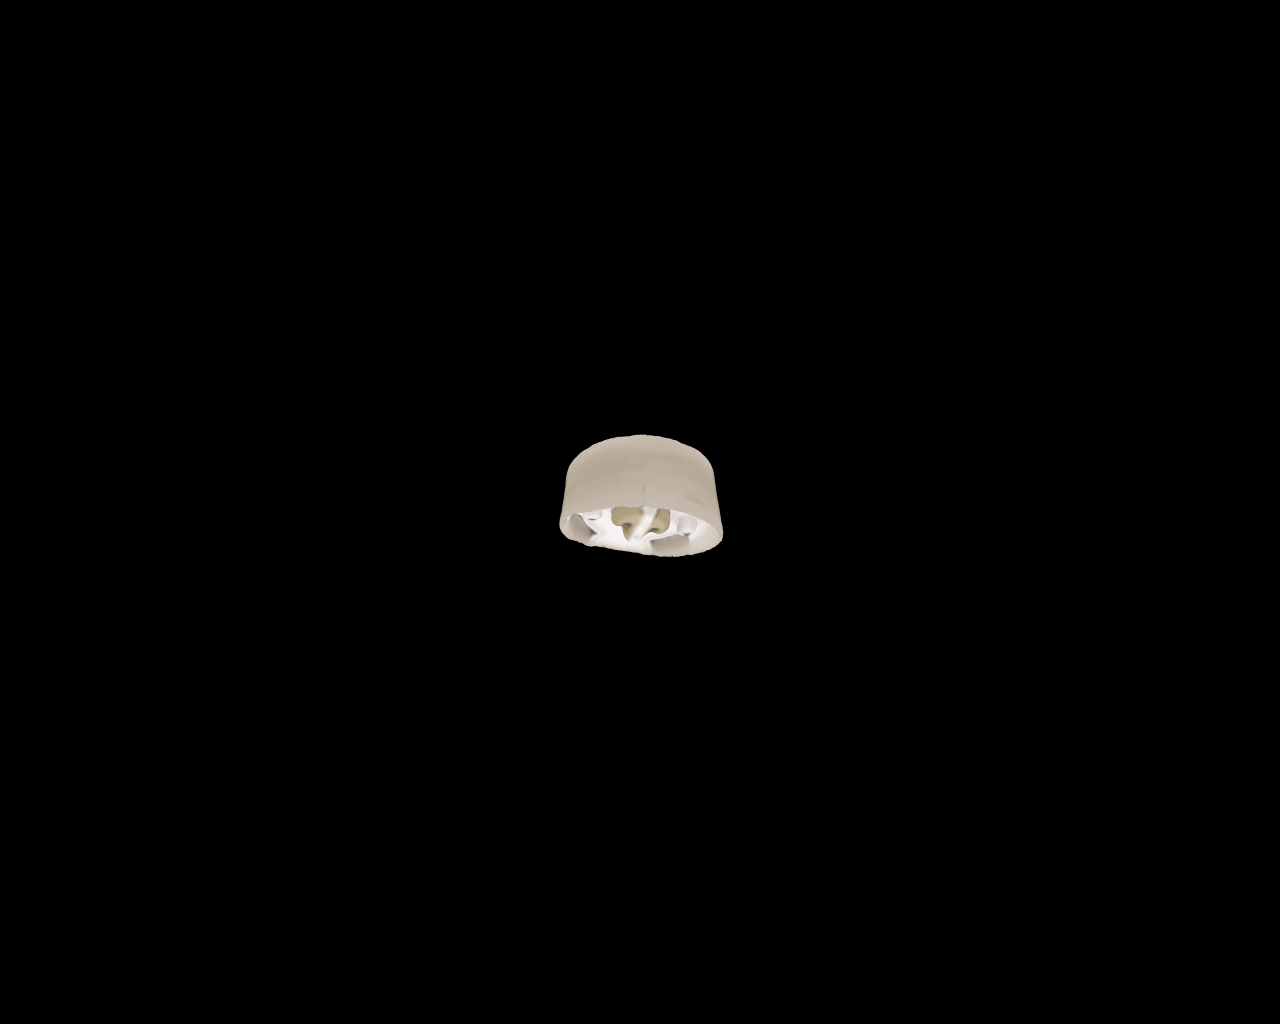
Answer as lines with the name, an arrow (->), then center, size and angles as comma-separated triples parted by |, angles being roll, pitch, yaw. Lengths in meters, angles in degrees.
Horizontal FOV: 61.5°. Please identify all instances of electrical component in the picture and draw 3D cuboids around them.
electrical component -> 0.001, -0.003, 0.650 | 0.099, 0.064, 0.099 | 0, -31, 0
